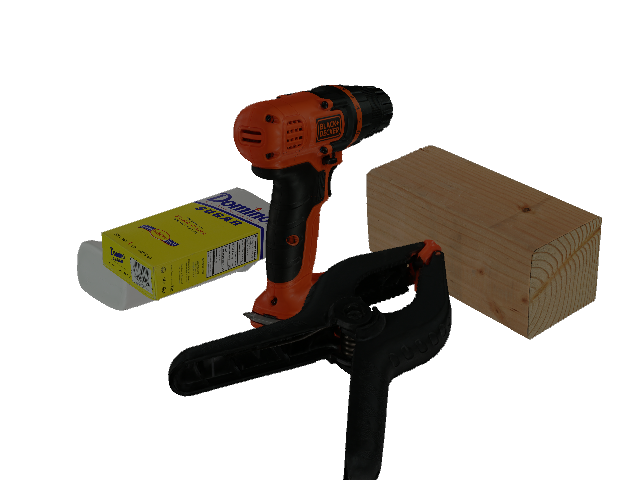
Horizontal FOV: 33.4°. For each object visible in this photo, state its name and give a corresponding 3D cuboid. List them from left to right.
[{"bbox_3d":[-0.167,0.019,1.315,0.103,0.068,0.250,25,28,38],"label":"bleach bottle"},{"bbox_3d":[-0.123,-0.001,1.087,0.175,0.048,0.093,-25,40,-36],"label":"sugar box"},{"bbox_3d":[-0.001,-0.028,0.844,0.057,0.188,0.184,9,17,34],"label":"power drill"},{"bbox_3d":[0.021,0.058,0.550,0.171,0.039,0.120,-33,56,-32],"label":"clamp"},{"bbox_3d":[0.143,-0.006,0.977,0.090,0.090,0.206,-24,36,-31],"label":"wood block"}]
